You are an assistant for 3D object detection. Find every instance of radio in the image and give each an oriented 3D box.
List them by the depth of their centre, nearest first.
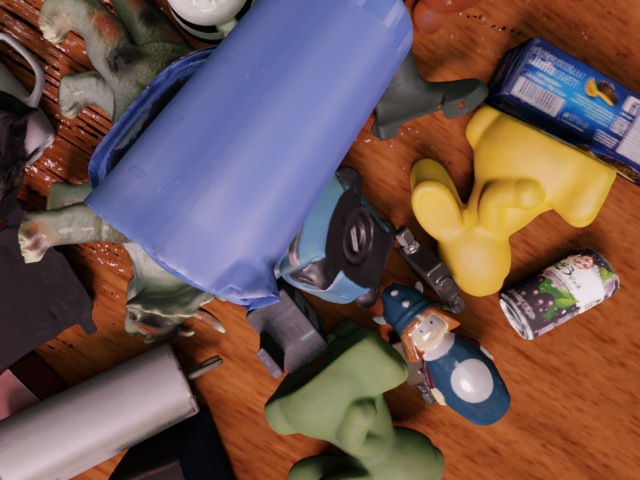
[{"bbox_3d":[-0.117,0.292,0.526,0.073,0.131,0.229,-18,99,0],"label":"radio"}]

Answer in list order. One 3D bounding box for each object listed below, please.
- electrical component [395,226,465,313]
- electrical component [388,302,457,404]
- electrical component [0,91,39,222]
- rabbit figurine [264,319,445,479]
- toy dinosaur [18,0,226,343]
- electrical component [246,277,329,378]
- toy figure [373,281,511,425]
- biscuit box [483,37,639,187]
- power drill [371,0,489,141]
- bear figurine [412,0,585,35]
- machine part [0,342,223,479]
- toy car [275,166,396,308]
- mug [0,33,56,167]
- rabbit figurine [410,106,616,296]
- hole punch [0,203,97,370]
[{"bbox_3d":[0.105,0.028,0.514,0.021,0.063,0.094,-37,121,-1],"label":"electrical component"},{"bbox_3d":[0.118,0.113,0.558,0.078,0.045,0.102,-33,97,31],"label":"electrical component"},{"bbox_3d":[-0.308,-0.067,0.437,0.115,0.058,0.134,21,110,-11],"label":"electrical component"},{"bbox_3d":[0.042,0.183,0.499,0.159,0.121,0.170,-42,95,-17],"label":"rabbit figurine"},{"bbox_3d":[-0.147,-0.088,0.484,0.192,0.131,0.404,5,94,-16],"label":"toy dinosaur"},{"bbox_3d":[-0.032,0.081,0.506,0.048,0.119,0.075,-37,96,3],"label":"electrical component"},{"bbox_3d":[0.115,0.102,0.499,0.154,0.058,0.064,49,56,-7],"label":"toy figure"},{"bbox_3d":[0.263,-0.118,0.520,0.203,0.063,0.059,27,97,-6],"label":"biscuit box"},{"bbox_3d":[0.067,-0.197,0.450,0.232,0.086,0.207,-16,119,36],"label":"power drill"},{"bbox_3d":[0.177,-0.268,0.483,0.196,0.132,0.120,-3,137,26],"label":"bear figurine"},{"bbox_3d":[-0.205,0.166,0.505,0.243,0.079,0.079,-25,99,-17],"label":"machine part"},{"bbox_3d":[-0.001,-0.002,0.501,0.103,0.161,0.109,9,74,33],"label":"toy car"},{"bbox_3d":[-0.292,-0.124,0.489,0.109,0.081,0.107,-42,106,4],"label":"mug"},{"bbox_3d":[0.162,-0.026,0.507,0.162,0.122,0.173,20,116,-3],"label":"rabbit figurine"},{"bbox_3d":[-0.295,0.053,0.516,0.116,0.092,0.142,-34,96,-28],"label":"hole punch"}]
